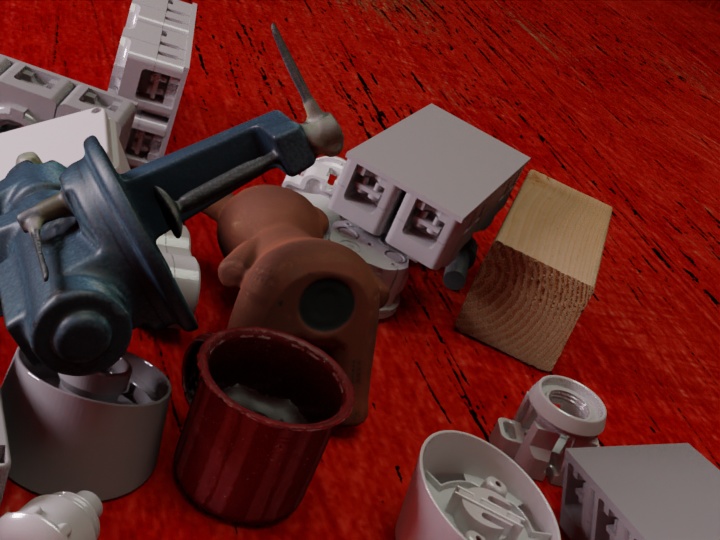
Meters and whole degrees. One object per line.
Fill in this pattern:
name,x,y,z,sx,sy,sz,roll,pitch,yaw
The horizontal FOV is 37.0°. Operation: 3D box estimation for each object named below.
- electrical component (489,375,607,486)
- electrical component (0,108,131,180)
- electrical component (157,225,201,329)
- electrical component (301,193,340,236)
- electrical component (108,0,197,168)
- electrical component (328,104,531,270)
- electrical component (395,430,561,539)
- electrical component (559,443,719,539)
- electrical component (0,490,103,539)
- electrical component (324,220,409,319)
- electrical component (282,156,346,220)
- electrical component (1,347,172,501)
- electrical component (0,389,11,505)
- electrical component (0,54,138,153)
electrical component,0.140,0.112,0.764,0.078,0.057,0.058,17,27,-11
electrical component,-0.220,-0.062,0.756,0.113,0.057,0.078,-16,40,-4
electrical component,-0.164,-0.012,0.771,0.074,0.052,0.138,9,30,-25
electrical component,-0.070,-0.046,0.915,0.079,0.043,0.077,35,29,24
electrical component,-0.197,-0.179,0.995,0.060,0.105,0.186,15,28,-14
electrical component,0.061,-0.072,0.917,0.105,0.060,0.186,31,30,12
electrical component,0.070,0.149,0.636,0.099,0.064,0.099,17,27,-9
electrical component,0.190,0.165,0.651,0.089,0.061,0.150,-1,15,-11
electrical component,-0.149,0.130,0.530,0.048,0.048,0.062,26,20,7
electrical component,0.000,0.000,0.873,0.080,0.051,0.080,17,27,-9
electrical component,-0.030,-0.069,0.972,0.078,0.058,0.057,21,30,-3
electrical component,-0.159,0.080,0.618,0.099,0.064,0.099,19,13,-4
electrical component,-0.238,0.081,0.539,0.109,0.056,0.108,6,31,-28
electrical component,-0.260,-0.105,0.829,0.150,0.089,0.061,19,27,-7
